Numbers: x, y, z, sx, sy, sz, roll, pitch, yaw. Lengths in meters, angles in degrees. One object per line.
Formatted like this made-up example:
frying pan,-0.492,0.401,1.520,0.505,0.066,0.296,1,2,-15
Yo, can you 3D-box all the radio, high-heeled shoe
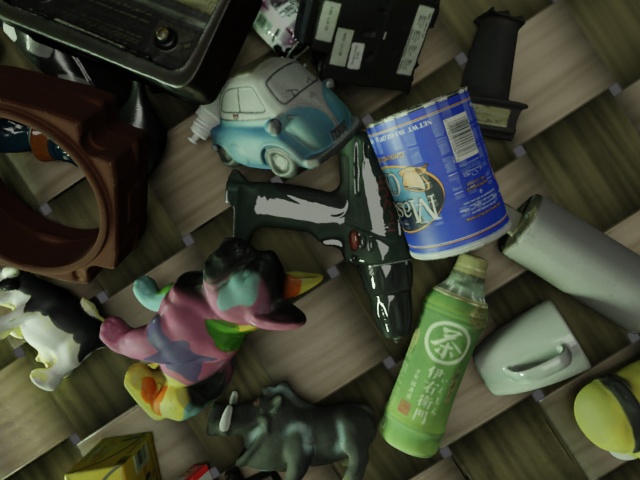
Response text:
radio,-0.183,-0.225,0.503,0.230,0.073,0.131,23,92,9
high-heeled shoe,-0.276,-0.171,0.616,0.249,0.086,0.145,28,126,19

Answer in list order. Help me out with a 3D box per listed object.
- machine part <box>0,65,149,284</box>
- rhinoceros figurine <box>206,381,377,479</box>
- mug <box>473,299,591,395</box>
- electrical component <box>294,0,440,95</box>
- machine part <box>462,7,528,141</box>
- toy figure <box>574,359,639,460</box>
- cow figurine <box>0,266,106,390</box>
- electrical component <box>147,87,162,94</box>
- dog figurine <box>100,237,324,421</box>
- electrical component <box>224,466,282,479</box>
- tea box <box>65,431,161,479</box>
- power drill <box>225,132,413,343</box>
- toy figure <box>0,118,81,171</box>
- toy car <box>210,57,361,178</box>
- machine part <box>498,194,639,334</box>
machine part,-0.288,-0.061,0.554,0.202,0.087,0.200,15,124,2
rhinoceros figurine,-0.032,0.216,0.603,0.190,0.073,0.112,2,94,2
mug,0.223,0.128,0.576,0.107,0.109,0.080,-32,95,17
electrical component,0.044,-0.220,0.551,0.134,0.058,0.114,6,123,-20
machine part,0.190,-0.181,0.596,0.084,0.039,0.138,7,95,11
toy figure,0.362,0.161,0.579,0.180,0.082,0.089,-35,94,5
cow figurine,-0.322,0.078,0.613,0.098,0.068,0.167,-41,93,-2
electrical component,-0.144,-0.203,0.588,0.048,0.075,0.119,35,112,3
dog figurine,-0.097,0.092,0.543,0.219,0.108,0.191,-11,114,22
electrical component,-0.076,0.311,0.622,0.078,0.045,0.102,-21,91,5
tea box,-0.220,0.318,0.604,0.068,0.098,0.169,-9,90,2
power drill,-0.001,-0.002,0.590,0.207,0.086,0.231,0,91,7
toy figure,-0.325,-0.120,0.607,0.155,0.064,0.057,13,86,0
toy car,-0.046,-0.131,0.544,0.162,0.109,0.102,13,133,37
machine part,0.285,0.025,0.579,0.243,0.079,0.079,32,93,2
